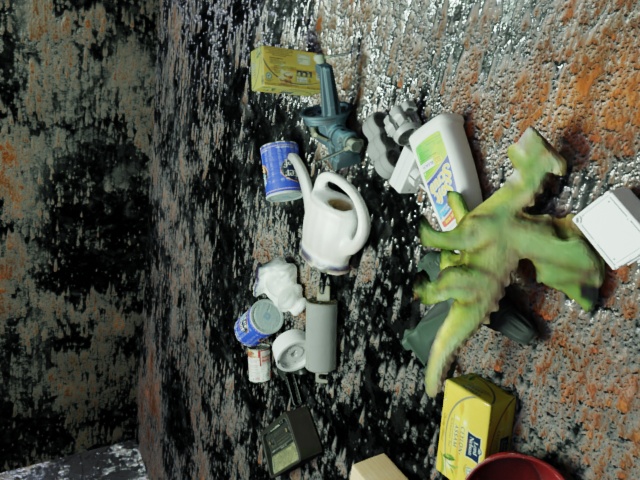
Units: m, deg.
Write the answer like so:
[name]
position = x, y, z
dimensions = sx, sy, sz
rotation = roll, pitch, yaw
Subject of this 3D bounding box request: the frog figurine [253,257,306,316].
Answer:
[frog figurine]
position = -0.094, 0.126, 1.402
dimensions = 0.160, 0.124, 0.135
rotation = 24, 108, 16

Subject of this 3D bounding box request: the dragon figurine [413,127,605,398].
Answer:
[dragon figurine]
position = 0.271, 0.046, 0.740
dimensions = 0.243, 0.122, 0.409
rotation = 4, 94, 34

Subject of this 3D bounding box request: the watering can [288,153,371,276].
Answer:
[watering can]
position = 0.004, -0.060, 1.200
dimensions = 0.353, 0.104, 0.220
rotation = 42, 127, 48
